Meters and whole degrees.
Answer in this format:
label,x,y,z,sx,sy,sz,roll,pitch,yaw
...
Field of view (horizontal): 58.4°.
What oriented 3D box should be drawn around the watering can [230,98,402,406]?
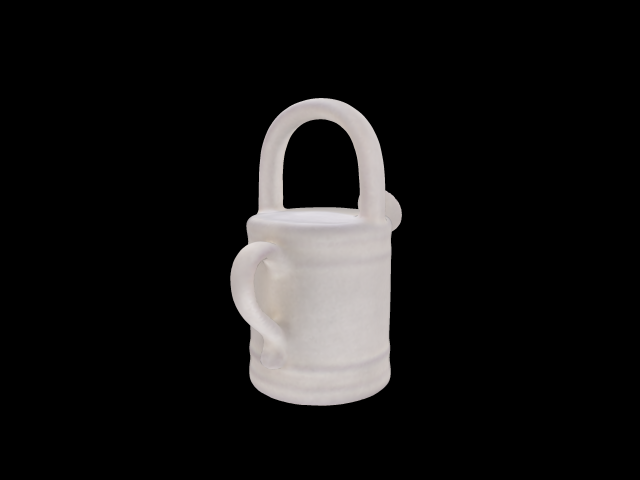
label,x,y,z,sx,sy,sz,roll,pitch,yaw
watering can,0.002,0.001,0.401,0.100,0.194,0.173,2,10,12
